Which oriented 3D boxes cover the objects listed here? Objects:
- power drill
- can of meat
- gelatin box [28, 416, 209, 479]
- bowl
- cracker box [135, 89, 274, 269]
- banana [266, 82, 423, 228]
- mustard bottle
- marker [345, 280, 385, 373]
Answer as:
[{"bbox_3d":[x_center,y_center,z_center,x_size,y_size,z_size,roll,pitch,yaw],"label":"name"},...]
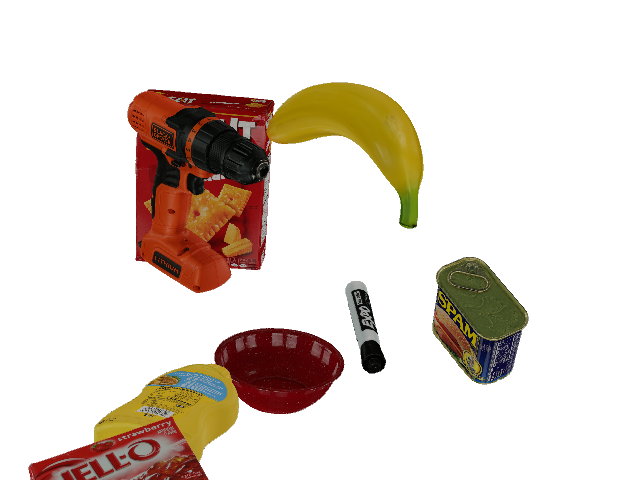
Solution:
[{"bbox_3d":[-0.125,-0.044,1.089,0.185,0.188,0.057,30,37,35],"label":"power drill"},{"bbox_3d":[0.156,0.082,1.066,0.057,0.084,0.102,-22,52,-19],"label":"can of meat"},{"bbox_3d":[-0.112,0.141,0.598,0.089,0.030,0.073,-16,28,-20],"label":"gelatin box"},{"bbox_3d":[-0.052,0.169,1.332,0.162,0.055,0.162,4,22,-2],"label":"bowl"},{"bbox_3d":[-0.148,-0.074,1.352,0.164,0.214,0.072,5,22,2],"label":"cracker box"},{"bbox_3d":[0.017,-0.075,0.728,0.037,0.070,0.198,22,10,-34],"label":"banana"},{"bbox_3d":[-0.133,0.165,1.037,0.096,0.058,0.191,7,18,17],"label":"mustard bottle"},{"bbox_3d":[0.036,0.070,0.871,0.020,0.020,0.121,0,27,-6],"label":"marker"}]
